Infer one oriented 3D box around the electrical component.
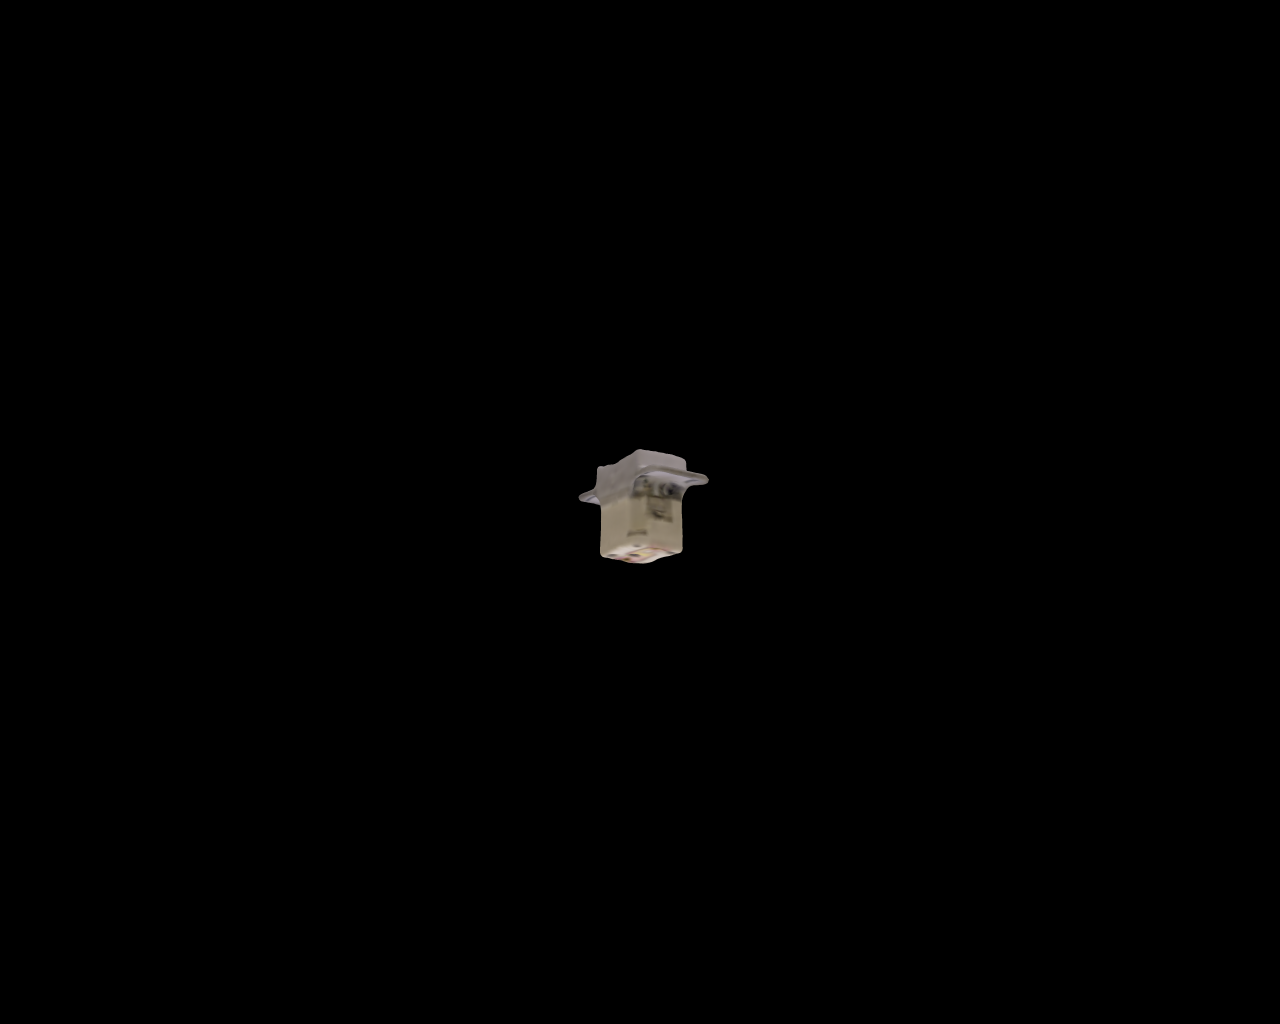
[{"bbox_3d":[0.001,-0.003,0.650,0.042,0.064,0.081,11,-19,-34],"label":"electrical component"}]
